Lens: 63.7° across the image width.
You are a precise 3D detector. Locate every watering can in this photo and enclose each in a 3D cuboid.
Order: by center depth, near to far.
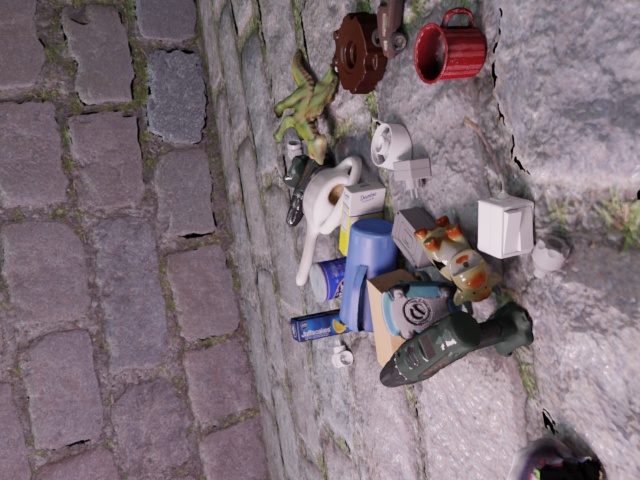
[{"bbox_3d":[0.004,-0.067,1.325,0.346,0.103,0.227,-62,19,7],"label":"watering can"}]

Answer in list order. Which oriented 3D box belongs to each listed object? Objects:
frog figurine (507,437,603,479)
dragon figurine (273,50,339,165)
[{"bbox_3d":[0.326,0.371,0.764,0.156,0.123,0.140,98,-172,-60],"label":"frog figurine"},{"bbox_3d":[-0.018,-0.395,1.419,0.240,0.122,0.416,-18,66,51],"label":"dragon figurine"}]
